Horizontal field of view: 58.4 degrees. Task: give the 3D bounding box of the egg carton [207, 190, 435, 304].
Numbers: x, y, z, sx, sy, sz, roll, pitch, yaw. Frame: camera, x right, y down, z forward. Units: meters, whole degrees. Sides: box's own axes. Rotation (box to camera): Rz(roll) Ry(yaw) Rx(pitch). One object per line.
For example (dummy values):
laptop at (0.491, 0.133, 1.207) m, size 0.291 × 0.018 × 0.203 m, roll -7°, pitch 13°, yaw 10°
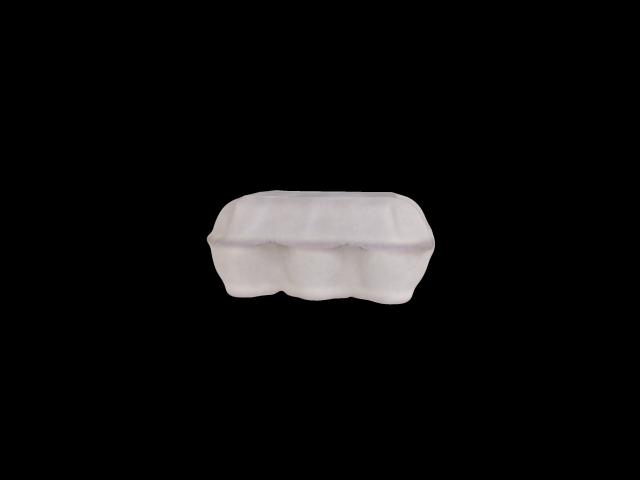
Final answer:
egg carton at (0.004, 0.001, 0.400) m, size 0.150 × 0.069 × 0.107 m, roll 1°, pitch 7°, yaw 9°
